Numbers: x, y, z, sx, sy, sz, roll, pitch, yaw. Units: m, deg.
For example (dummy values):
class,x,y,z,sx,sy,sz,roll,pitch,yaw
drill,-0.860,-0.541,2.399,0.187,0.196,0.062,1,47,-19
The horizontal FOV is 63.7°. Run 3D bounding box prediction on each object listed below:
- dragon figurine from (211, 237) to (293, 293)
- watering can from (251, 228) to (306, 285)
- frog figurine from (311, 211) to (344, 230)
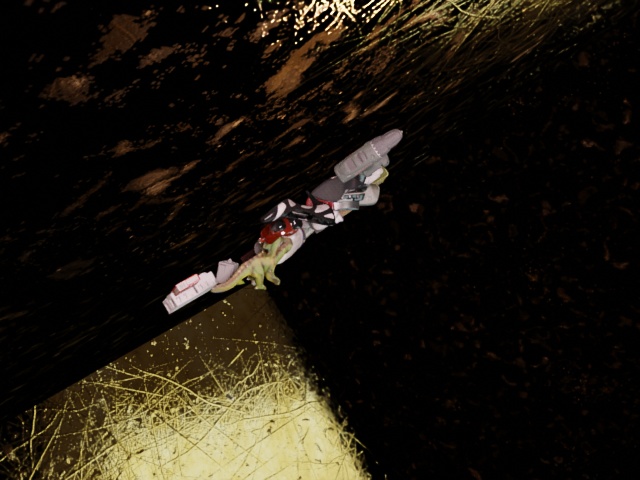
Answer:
class,x,y,z,sx,sy,sz,roll,pitch,yaw
dragon figurine,-0.229,0.064,1.914,0.123,0.240,0.412,23,16,27
watering can,-0.180,0.053,2.238,0.228,0.104,0.340,-41,-8,-49
frog figurine,0.006,-0.104,2.057,0.138,0.122,0.160,15,10,33
